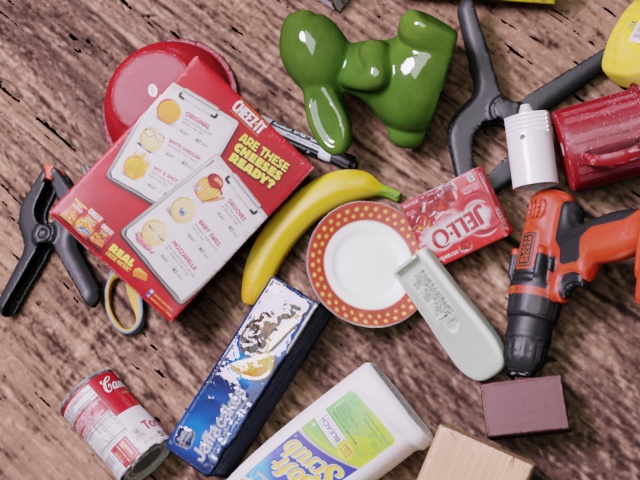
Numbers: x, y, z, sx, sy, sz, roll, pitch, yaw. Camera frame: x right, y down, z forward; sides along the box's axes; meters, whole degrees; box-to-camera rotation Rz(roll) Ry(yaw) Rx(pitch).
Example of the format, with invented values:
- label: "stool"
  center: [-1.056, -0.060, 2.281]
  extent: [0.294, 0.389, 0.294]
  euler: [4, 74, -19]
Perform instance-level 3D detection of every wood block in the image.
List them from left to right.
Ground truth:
- label: "wood block"
  center: [0.114, 0.280, 0.965]
  extent: [0.091, 0.090, 0.206]
  euler: [23, 86, 16]

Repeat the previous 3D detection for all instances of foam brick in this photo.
- label: "foam brick"
  center: [0.192, 0.158, 0.998]
  extent: [0.078, 0.053, 0.051]
  euler: [-9, 76, 12]

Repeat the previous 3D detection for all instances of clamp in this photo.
- label: "clamp"
  center: [-0.283, 0.003, 1.156]
  extent: [0.120, 0.039, 0.171]
  euler: [3, 78, 14]
- label: "clamp"
  center: [0.178, -0.137, 1.075]
  extent: [0.164, 0.036, 0.210]
  euler: [28, 88, 10]

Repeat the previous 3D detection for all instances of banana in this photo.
- label: "banana"
  center: [-0.014, -0.015, 1.096]
  extent: [0.198, 0.037, 0.070]
  euler: [-36, 70, 3]

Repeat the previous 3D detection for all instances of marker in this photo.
- label: "marker"
  center: [-0.014, -0.101, 1.126]
  extent: [0.121, 0.020, 0.020]
  euler: [25, 84, 18]

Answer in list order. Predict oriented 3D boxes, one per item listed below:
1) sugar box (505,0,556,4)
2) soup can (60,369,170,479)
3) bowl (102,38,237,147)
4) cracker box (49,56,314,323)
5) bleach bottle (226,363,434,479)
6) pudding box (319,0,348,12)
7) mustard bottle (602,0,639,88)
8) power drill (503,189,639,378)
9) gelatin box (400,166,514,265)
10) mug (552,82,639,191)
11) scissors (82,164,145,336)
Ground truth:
- label: "sugar box"
  center: [0.161, -0.295, 1.105]
  extent: [0.176, 0.048, 0.093]
  euler: [7, 59, 18]
- label: "soup can"
  center: [-0.205, 0.190, 1.079]
  extent: [0.068, 0.068, 0.102]
  euler: [-46, 72, 0]
- label: "bowl"
  center: [-0.173, -0.153, 1.156]
  extent: [0.162, 0.055, 0.162]
  euler: [-3, 76, 14]
- label: "cracker box"
  center: [-0.140, -0.050, 1.079]
  extent: [0.164, 0.072, 0.213]
  euler: [43, 83, -10]
- label: "bleach bottle"
  center: [-0.017, 0.232, 1.028]
  extent: [0.251, 0.068, 0.103]
  euler: [-41, 72, 4]
- label: "pudding box"
  center: [0.014, -0.319, 1.160]
  extent: [0.090, 0.039, 0.113]
  euler: [34, 85, 19]
- label: "mustard bottle"
  center: [0.358, -0.174, 0.983]
  extent: [0.096, 0.058, 0.192]
  euler: [-57, 36, -3]
- label: "power drill"
  center: [0.245, 0.035, 0.959]
  extent: [0.188, 0.057, 0.184]
  euler: [-7, 67, 55]
- label: "gelatin box"
  center: [0.134, -0.021, 1.044]
  extent: [0.089, 0.030, 0.073]
  euler: [-26, 88, 28]
- label: "mug"
  center: [0.270, -0.090, 1.004]
  extent: [0.081, 0.117, 0.093]
  euler: [-15, 110, 7]
- label: "scissors"
  center: [-0.202, 0.002, 1.150]
  extent: [0.096, 0.016, 0.202]
  euler: [-12, 74, 9]
